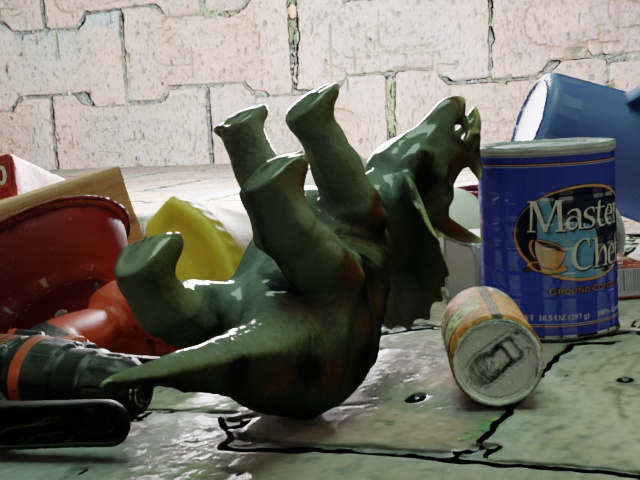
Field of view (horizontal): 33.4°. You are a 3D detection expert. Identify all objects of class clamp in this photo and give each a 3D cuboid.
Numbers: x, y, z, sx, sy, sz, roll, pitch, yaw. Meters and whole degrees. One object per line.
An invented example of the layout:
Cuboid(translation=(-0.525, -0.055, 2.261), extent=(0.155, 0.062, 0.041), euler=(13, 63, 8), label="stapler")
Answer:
Cuboid(translation=(-0.199, 0.104, 0.568), extent=(0.172, 0.039, 0.120), euler=(-3, 1, 37), label="clamp")

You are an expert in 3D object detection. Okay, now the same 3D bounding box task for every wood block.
Cuboid(translation=(-0.267, 0.008, 0.943), extent=(0.205, 0.090, 0.091), euler=(-20, 10, -16), label="wood block")

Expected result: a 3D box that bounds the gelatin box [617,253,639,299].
Cuboid(translation=(0.232, 0.032, 0.925), extent=(0.089, 0.030, 0.073), euler=(-4, 8, -6), label="gelatin box")

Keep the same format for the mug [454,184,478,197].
Cuboid(translation=(0.191, -0.016, 1.100), extent=(0.117, 0.081, 0.093), euler=(-8, 9, -28), label="mug")

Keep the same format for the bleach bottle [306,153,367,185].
Cuboid(translation=(-0.006, 0.001, 0.961), extent=(0.103, 0.068, 0.250), euler=(-31, 17, 19), label="bleach bottle")

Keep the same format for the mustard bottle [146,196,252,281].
Cuboid(translation=(-0.038, 0.020, 0.780), extent=(0.096, 0.058, 0.191), euler=(52, 21, 24), label="mustard bottle")

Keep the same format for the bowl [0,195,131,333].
Cuboid(translation=(-0.211, 0.036, 0.833), extent=(0.162, 0.055, 0.162), euler=(-28, -23, -13), label="bowl")

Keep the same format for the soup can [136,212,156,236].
Cuboid(translation=(-0.198, 0.003, 1.197), extent=(0.102, 0.068, 0.069), euler=(-6, 8, -19), label="soup can")

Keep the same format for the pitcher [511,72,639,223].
Cuboid(translation=(0.321, -0.088, 1.048), extent=(0.242, 0.149, 0.145), euler=(17, -3, -6), label="pitcher")

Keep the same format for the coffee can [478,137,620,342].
Cuboid(translation=(0.171, -0.004, 0.802), extent=(0.103, 0.140, 0.103), euler=(-4, 8, 0), label="coffee can")

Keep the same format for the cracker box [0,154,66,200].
Cuboid(translation=(-0.355, -0.025, 1.159), extent=(0.164, 0.072, 0.213), euler=(-14, -11, 9), label="cracker box")

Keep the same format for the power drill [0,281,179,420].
Cuboid(translation=(-0.147, 0.072, 0.708), extent=(0.185, 0.057, 0.187), euler=(4, 10, 28), label="power drill")
